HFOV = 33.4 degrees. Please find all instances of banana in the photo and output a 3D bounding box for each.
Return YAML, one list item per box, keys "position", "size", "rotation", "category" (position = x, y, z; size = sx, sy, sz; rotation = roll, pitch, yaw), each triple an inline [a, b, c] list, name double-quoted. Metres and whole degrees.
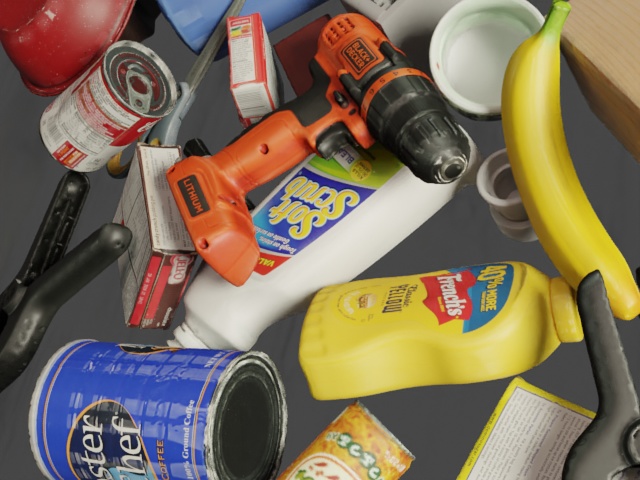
- position: [0.144, -0.042, 0.645]
  size: [0.037, 0.070, 0.198]
  rotation: [-7, 76, -17]
  category: "banana"

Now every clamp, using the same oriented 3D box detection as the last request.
- position: [0.184, 0.105, 0.554]
  size: [0.120, 0.039, 0.171]
  rotation: [6, 80, 24]
  category: "clamp"
- position: [-0.220, 0.048, 0.825]
  size: [0.210, 0.036, 0.165]
  rotation: [-59, 29, -4]
  category: "clamp"

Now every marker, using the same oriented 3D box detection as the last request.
- position: [-0.077, -0.043, 0.847]
  size: [0.020, 0.020, 0.121]
  rotation: [-40, 52, 0]
  category: "marker"

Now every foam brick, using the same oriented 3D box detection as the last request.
- position: [0.006, -0.126, 0.834]
  size: [0.051, 0.053, 0.078]
  rotation: [-30, 52, 8]
  category: "foam brick"

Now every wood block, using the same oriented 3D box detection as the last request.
- position: [0.219, -0.092, 0.634]
  size: [0.091, 0.090, 0.206]
  rotation: [-31, 27, 9]
  category: "wood block"

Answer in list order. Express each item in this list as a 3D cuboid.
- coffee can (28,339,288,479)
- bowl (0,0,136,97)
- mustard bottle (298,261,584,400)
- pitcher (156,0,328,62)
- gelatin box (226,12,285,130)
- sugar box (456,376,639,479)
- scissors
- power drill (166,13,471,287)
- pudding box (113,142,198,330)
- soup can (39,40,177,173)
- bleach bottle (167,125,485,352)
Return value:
- position: [-0.107, 0.121, 0.712]
  size: [0.140, 0.102, 0.102]
  rotation: [1, 62, 26]
  category: "coffee can"
- position: [-0.225, -0.205, 0.901]
  size: [0.162, 0.055, 0.162]
  rotation: [-18, 61, 35]
  category: "bowl"
- position: [0.087, 0.053, 0.676]
  size: [0.192, 0.058, 0.096]
  rotation: [-9, 25, 20]
  category: "mustard bottle"
- position: [-0.020, -0.256, 0.888]
  size: [0.243, 0.149, 0.145]
  rotation: [-29, 70, 12]
  category: "pitcher"
- position: [-0.049, -0.120, 0.834]
  size: [0.030, 0.089, 0.073]
  rotation: [-9, 57, 6]
  category: "gelatin box"
- position: [0.167, 0.154, 0.595]
  size: [0.176, 0.048, 0.093]
  rotation: [23, 74, 31]
  category: "sugar box"
- position: [-0.124, -0.116, 0.875]
  size: [0.096, 0.016, 0.202]
  rotation: [30, 99, 47]
  category: "scissors"
- position: [-0.005, -0.053, 0.713]
  size: [0.188, 0.057, 0.184]
  rotation: [-37, 41, 6]
  category: "power drill"
- position: [-0.124, -0.003, 0.799]
  size: [0.090, 0.039, 0.113]
  rotation: [118, 146, -42]
  category: "pudding box"
- position: [-0.172, -0.105, 0.857]
  size: [0.102, 0.068, 0.068]
  rotation: [-31, 48, 38]
  category: "soup can"
- position: [-0.005, 0.001, 0.760]
  size: [0.251, 0.068, 0.103]
  rotation: [-44, 50, 0]
  category: "bleach bottle"
